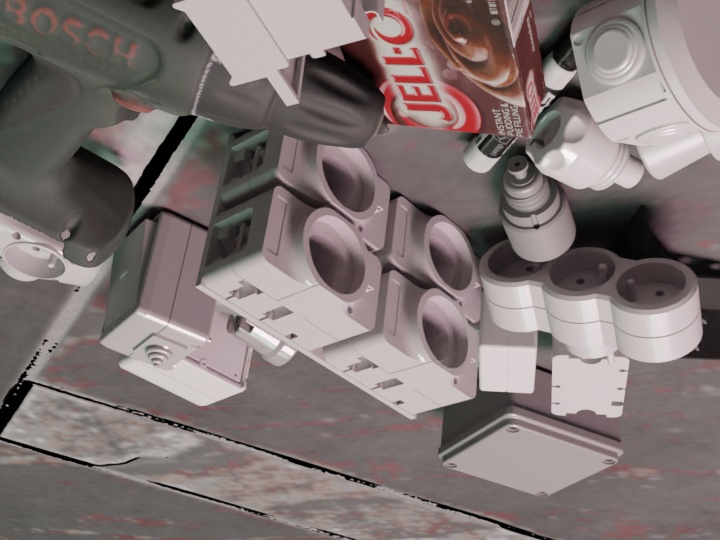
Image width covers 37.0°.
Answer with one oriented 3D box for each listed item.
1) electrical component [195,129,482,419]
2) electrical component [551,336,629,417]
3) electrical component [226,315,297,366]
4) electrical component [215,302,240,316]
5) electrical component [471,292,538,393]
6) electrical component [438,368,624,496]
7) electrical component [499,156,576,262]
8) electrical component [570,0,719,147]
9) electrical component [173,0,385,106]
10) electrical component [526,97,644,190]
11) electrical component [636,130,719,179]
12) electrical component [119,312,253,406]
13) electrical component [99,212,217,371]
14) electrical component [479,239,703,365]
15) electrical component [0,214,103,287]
[{"bbox_3d":[0.000,0.000,0.646,0.060,0.105,0.186,-21,138,37],"label":"electrical component"},{"bbox_3d":[0.159,0.057,0.748,0.050,0.055,0.089,1,147,10],"label":"electrical component"},{"bbox_3d":[-0.069,0.043,0.789,0.046,0.040,0.040,34,139,-25],"label":"electrical component"},{"bbox_3d":[-0.071,0.017,0.748,0.065,0.044,0.044,10,148,4],"label":"electrical component"},{"bbox_3d":[0.086,0.050,0.760,0.077,0.047,0.065,2,147,8],"label":"electrical component"},{"bbox_3d":[0.136,0.130,0.865,0.109,0.056,0.109,20,145,-19],"label":"electrical component"},{"bbox_3d":[0.101,-0.038,0.627,0.040,0.040,0.078,-6,145,20],"label":"electrical component"},{"bbox_3d":[0.138,-0.097,0.493,0.051,0.080,0.080,-18,140,41],"label":"electrical component"},{"bbox_3d":[-0.026,-0.138,0.422,0.063,0.121,0.078,-11,143,21],"label":"electrical component"},{"bbox_3d":[0.125,-0.063,0.580,0.062,0.043,0.043,22,145,-24],"label":"electrical component"},{"bbox_3d":[0.173,-0.075,0.550,0.055,0.045,0.045,-17,140,32],"label":"electrical component"},{"bbox_3d":[-0.133,0.052,0.795,0.061,0.061,0.096,-24,136,39],"label":"electrical component"},{"bbox_3d":[-0.133,0.019,0.710,0.061,0.096,0.062,26,143,-26],"label":"electrical component"},{"bbox_3d":[0.142,0.029,0.663,0.138,0.052,0.073,12,134,36],"label":"electrical component"},{"bbox_3d":[-0.219,-0.016,0.721,0.077,0.044,0.079,27,143,-27],"label":"electrical component"}]
